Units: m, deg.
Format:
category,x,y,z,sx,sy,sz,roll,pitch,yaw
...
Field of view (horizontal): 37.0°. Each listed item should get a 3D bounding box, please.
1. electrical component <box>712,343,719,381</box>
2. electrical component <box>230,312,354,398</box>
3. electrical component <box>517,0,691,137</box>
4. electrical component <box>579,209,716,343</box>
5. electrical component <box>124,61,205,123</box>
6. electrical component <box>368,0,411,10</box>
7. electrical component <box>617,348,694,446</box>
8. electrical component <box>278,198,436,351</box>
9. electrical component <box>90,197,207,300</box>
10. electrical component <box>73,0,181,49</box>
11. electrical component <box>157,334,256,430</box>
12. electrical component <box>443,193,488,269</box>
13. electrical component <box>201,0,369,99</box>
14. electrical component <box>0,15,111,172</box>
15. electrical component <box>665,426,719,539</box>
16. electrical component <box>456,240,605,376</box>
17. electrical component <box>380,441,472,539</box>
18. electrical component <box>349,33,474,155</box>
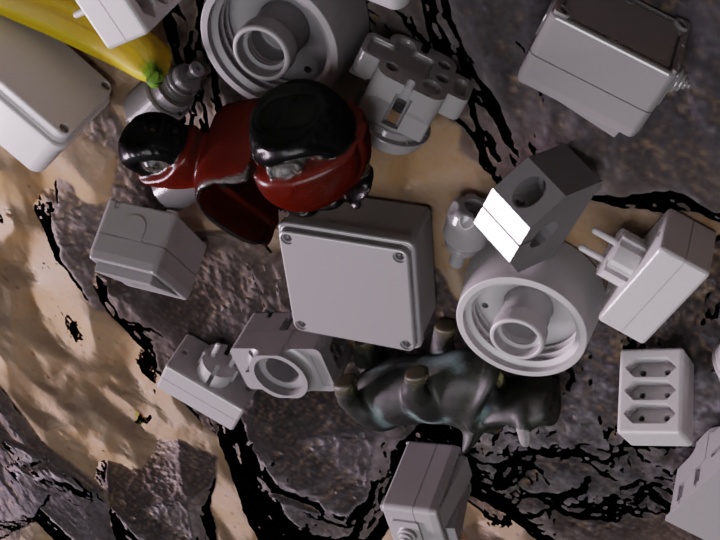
category,x,y,z,sx,sy,sz,roll,pitch,yaw
electrical component,0.281,0.056,0.763,0.043,0.043,0.081,27,136,1
electrical component,-0.060,0.074,0.935,0.089,0.055,0.050,-2,128,27
electrical component,0.151,-0.125,0.648,0.096,0.061,0.061,27,136,1
electrical component,0.190,-0.004,0.750,0.076,0.047,0.083,29,136,-1
electrical component,-0.143,-0.131,0.801,0.040,0.040,0.078,46,133,-17
electrical component,0.021,-0.208,0.642,0.059,0.053,0.095,23,136,5
electrical component,0.231,0.102,0.820,0.047,0.065,0.077,-4,156,29
electrical component,0.000,0.000,0.839,0.109,0.056,0.108,10,133,18
electrical component,-0.173,-0.011,0.892,0.062,0.061,0.096,13,166,15
electrical component,-0.163,-0.188,0.729,0.076,0.083,0.047,-12,123,34
electrical component,-0.133,0.093,0.995,0.083,0.047,0.075,30,135,-2
electrical component,0.078,-0.025,0.795,0.035,0.035,0.061,21,137,7
electrical component,-0.054,-0.159,0.719,0.108,0.060,0.108,14,134,15
electrical component,-0.257,-0.142,0.820,0.113,0.078,0.057,42,137,-14
electrical component,0.327,0.144,0.809,0.105,0.060,0.186,26,136,2
electrical component,0.124,0.032,0.805,0.108,0.060,0.108,13,134,14
electrical component,0.063,0.210,0.970,0.061,0.096,0.061,1,129,24
electrical component,0.028,-0.115,0.721,0.078,0.058,0.057,25,134,-4
